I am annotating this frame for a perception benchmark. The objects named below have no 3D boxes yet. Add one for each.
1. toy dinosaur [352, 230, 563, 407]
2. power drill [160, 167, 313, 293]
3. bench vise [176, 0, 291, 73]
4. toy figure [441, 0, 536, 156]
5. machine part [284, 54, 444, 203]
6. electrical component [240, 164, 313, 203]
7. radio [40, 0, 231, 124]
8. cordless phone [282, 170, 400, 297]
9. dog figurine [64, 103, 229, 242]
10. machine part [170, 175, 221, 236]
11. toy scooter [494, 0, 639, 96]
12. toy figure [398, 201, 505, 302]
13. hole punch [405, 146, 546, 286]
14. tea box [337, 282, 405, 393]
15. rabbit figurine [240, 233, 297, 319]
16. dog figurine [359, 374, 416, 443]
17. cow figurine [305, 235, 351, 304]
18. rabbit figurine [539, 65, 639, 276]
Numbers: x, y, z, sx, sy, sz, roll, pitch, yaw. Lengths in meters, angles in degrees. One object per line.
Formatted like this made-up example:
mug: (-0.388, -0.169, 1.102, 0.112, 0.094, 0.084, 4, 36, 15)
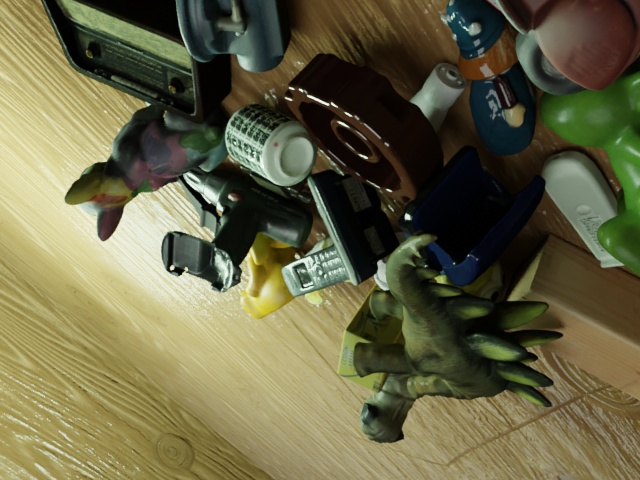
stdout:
toy dinosaur: (0.142, 0.103, 0.571, 0.199, 0.105, 0.470, -5, 154, 32)
power drill: (-0.140, -0.024, 0.769, 0.232, 0.207, 0.085, 21, 122, 9)
bench vise: (-0.125, -0.256, 0.501, 0.241, 0.129, 0.223, 8, 160, 10)
toy figure: (0.151, -0.146, 0.472, 0.064, 0.058, 0.154, 22, 151, 47)
machine part: (0.046, -0.113, 0.552, 0.179, 0.056, 0.179, 39, 175, 4)
electrical component: (-0.058, -0.092, 0.756, 0.102, 0.045, 0.078, 25, 176, 19)
radio: (-0.224, -0.243, 0.669, 0.230, 0.073, 0.131, 26, 148, 13)
cordless phone: (-0.002, -0.003, 0.701, 0.184, 0.089, 0.146, -25, 88, 48)
dog figurine: (-0.242, -0.100, 0.745, 0.192, 0.219, 0.108, 9, 144, 35)
machine part: (-0.201, -0.065, 0.885, 0.139, 0.039, 0.084, 52, 164, 7)
toy scooter: (0.166, -0.181, 0.342, 0.183, 0.075, 0.135, 40, 147, -17)
toy figure: (0.162, 0.017, 0.661, 0.180, 0.082, 0.089, 42, -177, -27)
hole punch: (0.161, -0.014, 0.538, 0.092, 0.142, 0.115, 31, 166, 39)
tea box: (0.094, 0.116, 0.759, 0.068, 0.169, 0.098, 22, 131, 19)
rabbit figurine: (-0.097, 0.029, 0.887, 0.173, 0.122, 0.162, 56, 159, 4)
dog figurine: (0.113, 0.213, 0.869, 0.121, 0.190, 0.172, -6, 129, 47)
cow figurine: (0.033, 0.017, 0.787, 0.068, 0.098, 0.167, 43, 129, -9)
rabbit figurine: (0.256, -0.078, 0.422, 0.170, 0.121, 0.159, 46, 146, 9)
